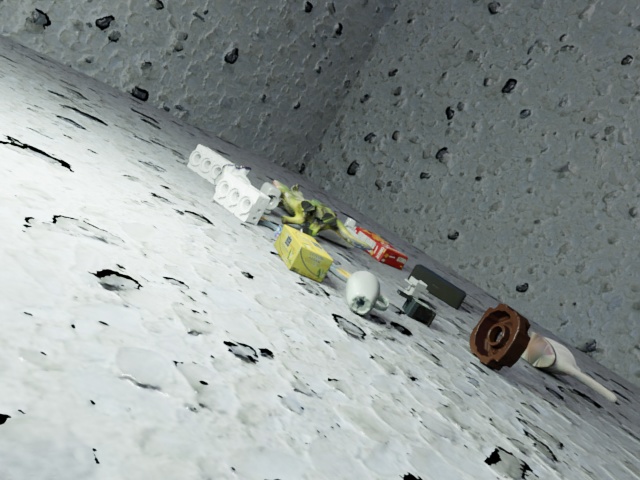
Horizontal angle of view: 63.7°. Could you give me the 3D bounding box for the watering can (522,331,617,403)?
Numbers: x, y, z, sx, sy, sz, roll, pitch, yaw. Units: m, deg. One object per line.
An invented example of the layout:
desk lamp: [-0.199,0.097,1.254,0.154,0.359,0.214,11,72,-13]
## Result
watering can: [0.815,0.417,1.749,0.222,0.103,0.352,23,10,-31]

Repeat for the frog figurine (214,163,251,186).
frog figurine: [-0.260,-0.150,1.619,0.136,0.122,0.162,33,36,-66]

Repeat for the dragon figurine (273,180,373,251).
dragon figurine: [0.006,-0.091,1.812,0.410,0.120,0.246,29,22,-1]
